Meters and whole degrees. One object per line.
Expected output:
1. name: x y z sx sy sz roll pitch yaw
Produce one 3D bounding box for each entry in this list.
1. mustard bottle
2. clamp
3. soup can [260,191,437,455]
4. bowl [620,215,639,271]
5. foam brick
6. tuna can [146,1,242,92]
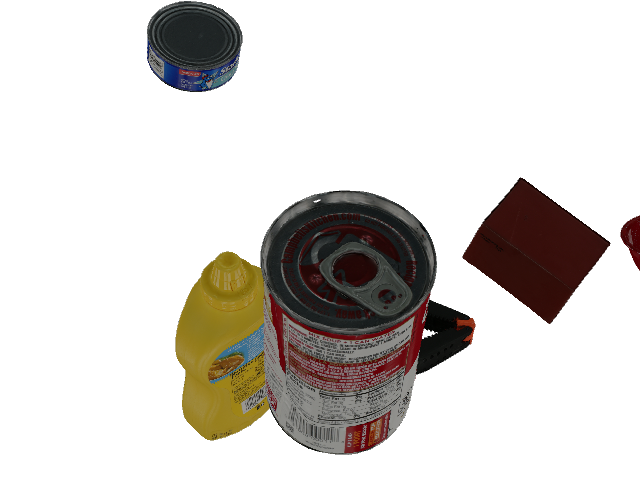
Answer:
1. mustard bottle: -0.066 0.073 0.813 0.096 0.192 0.058 -37 62 -26
2. clamp: 0.046 0.099 1.042 0.210 0.164 0.036 4 -43 1
3. soup can: 0.009 0.038 0.447 0.068 0.068 0.102 0 -38 -2
4. bowl: 0.404 0.020 1.147 0.162 0.055 0.162 -2 24 1
5. foam brick: 0.148 0.007 0.734 0.078 0.051 0.053 39 -28 11
6. tuna can: -0.115 -0.176 0.971 0.086 0.086 0.034 0 -35 -11
